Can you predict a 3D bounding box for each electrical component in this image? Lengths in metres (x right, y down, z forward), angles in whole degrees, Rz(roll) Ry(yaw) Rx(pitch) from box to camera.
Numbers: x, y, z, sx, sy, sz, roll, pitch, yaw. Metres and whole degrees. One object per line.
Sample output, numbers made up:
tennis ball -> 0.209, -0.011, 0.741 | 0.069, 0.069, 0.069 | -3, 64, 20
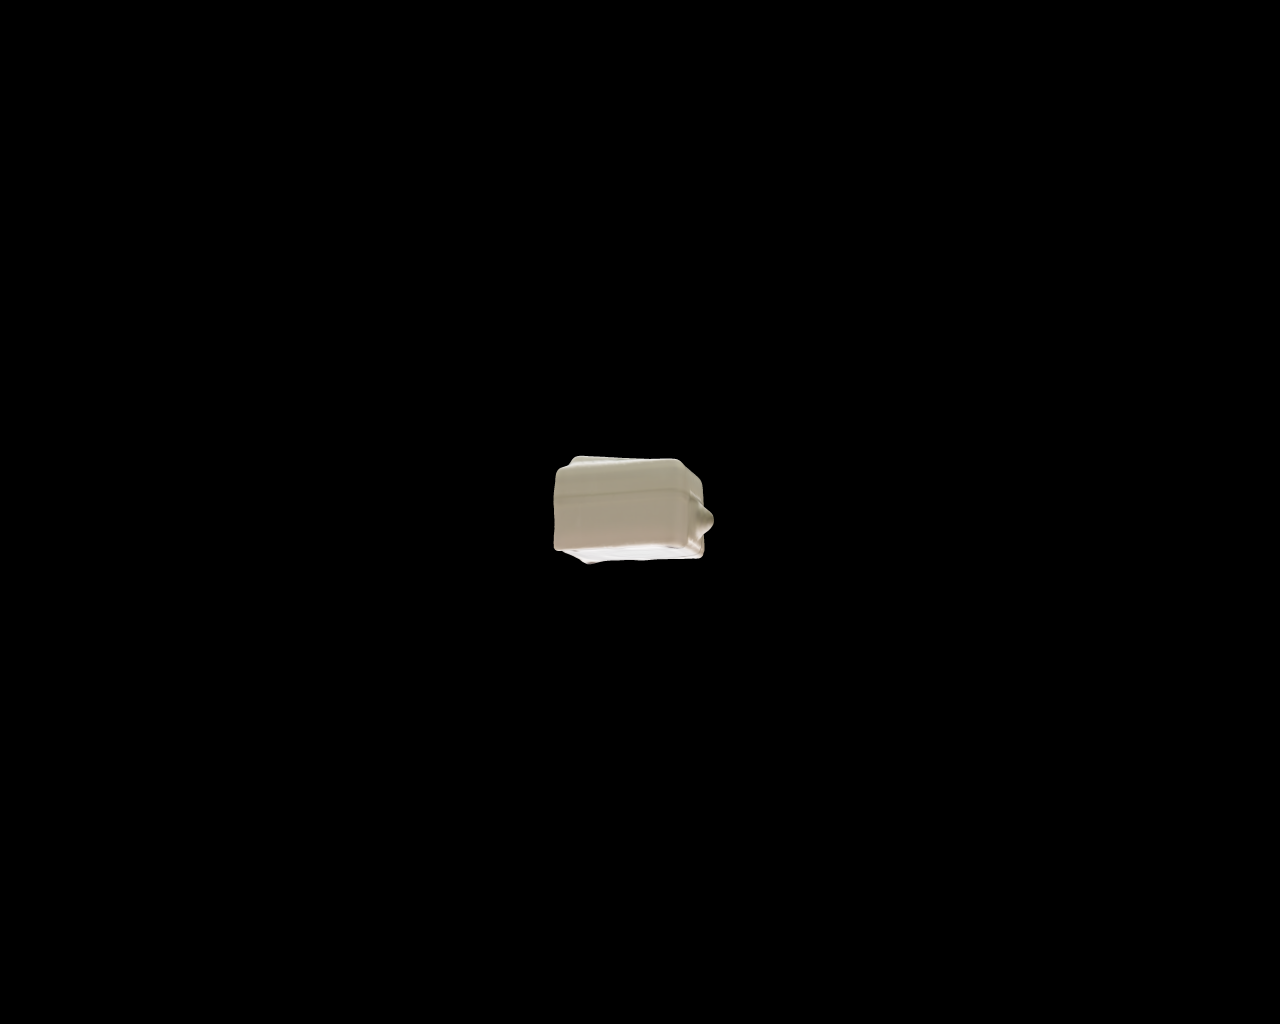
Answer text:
electrical component -> 0.001, -0.003, 0.650 | 0.096, 0.061, 0.061 | -3, -11, 16
